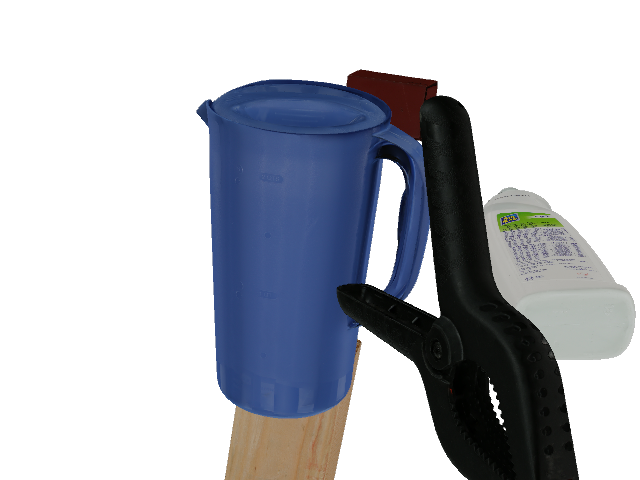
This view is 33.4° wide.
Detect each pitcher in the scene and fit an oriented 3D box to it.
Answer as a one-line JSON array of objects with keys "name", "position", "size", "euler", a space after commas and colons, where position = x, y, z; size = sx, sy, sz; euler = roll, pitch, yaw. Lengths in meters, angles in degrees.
[{"name": "pitcher", "position": [-0.012, 0.010, 0.801], "size": [0.144, 0.243, 0.149], "euler": [-5, 25, -19]}]

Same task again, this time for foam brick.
[{"name": "foam brick", "position": [0.065, -0.127, 0.995], "size": [0.078, 0.051, 0.053], "euler": [11, 17, 15]}]

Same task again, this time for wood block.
[{"name": "wood block", "position": [-0.031, 0.187, 0.960], "size": [0.090, 0.206, 0.090], "euler": [13, 22, 8]}]

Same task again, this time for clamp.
[{"name": "clamp", "position": [0.073, 0.042, 0.533], "size": [0.036, 0.165, 0.210], "euler": [-6, 45, -25]}]

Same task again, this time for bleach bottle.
[{"name": "bleach bottle", "position": [0.199, 0.014, 0.958], "size": [0.102, 0.068, 0.251], "euler": [-1, 26, 0]}]
